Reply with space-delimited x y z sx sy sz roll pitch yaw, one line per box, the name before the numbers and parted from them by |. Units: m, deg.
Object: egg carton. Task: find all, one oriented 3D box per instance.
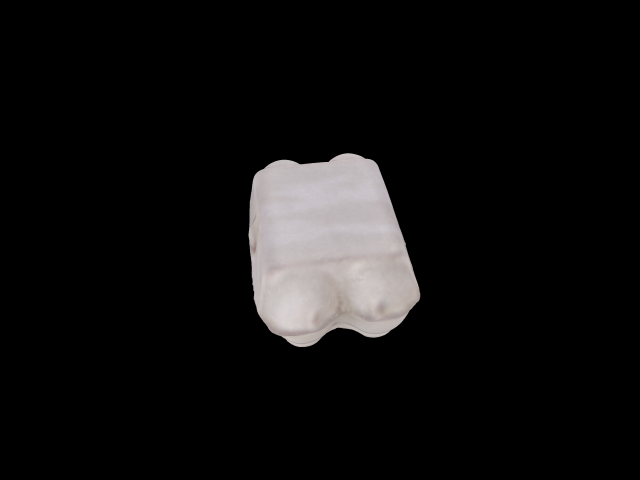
egg carton | 0.004 0.001 0.400 0.107 0.069 0.150 -7 47 -6
